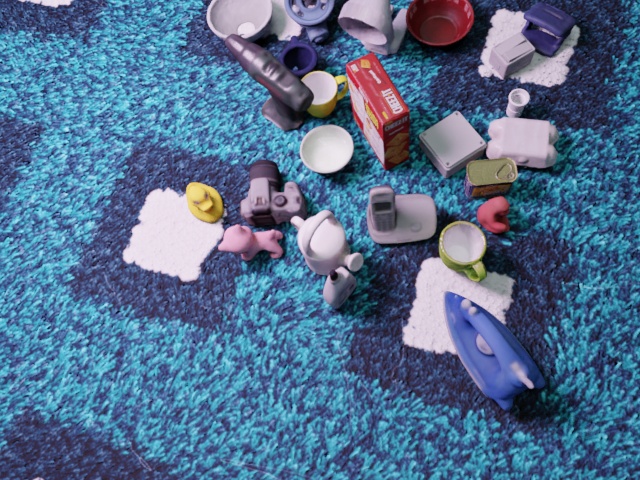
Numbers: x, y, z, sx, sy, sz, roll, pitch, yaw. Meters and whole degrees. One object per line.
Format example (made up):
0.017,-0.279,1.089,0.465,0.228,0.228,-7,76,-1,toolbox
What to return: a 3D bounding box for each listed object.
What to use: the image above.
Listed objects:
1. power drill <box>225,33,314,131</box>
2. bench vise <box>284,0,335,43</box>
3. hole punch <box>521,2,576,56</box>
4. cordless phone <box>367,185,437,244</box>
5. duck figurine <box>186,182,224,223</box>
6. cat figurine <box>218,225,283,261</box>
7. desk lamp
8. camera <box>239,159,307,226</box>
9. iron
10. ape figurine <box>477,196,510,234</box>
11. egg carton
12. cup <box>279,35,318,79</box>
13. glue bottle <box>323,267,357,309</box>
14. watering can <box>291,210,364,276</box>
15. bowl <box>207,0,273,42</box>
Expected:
-0.106,-0.344,1.294,0.229,0.208,0.076,37,80,17,power drill
-0.049,-0.608,1.369,0.121,0.220,0.207,-35,71,-5,bench vise
0.528,-0.504,1.329,0.108,0.091,0.101,36,79,17,hole punch
0.167,-0.063,1.177,0.147,0.185,0.094,-8,71,5,cordless phone
-0.270,-0.096,1.296,0.077,0.086,0.104,-39,71,-6,duck figurine
-0.150,-0.001,1.233,0.127,0.118,0.067,-8,71,5,cat figurine
0.134,-0.524,1.321,0.117,0.214,0.203,23,76,14,desk lamp
-0.108,-0.113,1.273,0.143,0.101,0.137,-6,71,6,camera
0.319,0.190,1.096,0.118,0.141,0.258,-33,71,-4,iron
0.371,-0.060,1.199,0.076,0.092,0.078,22,76,14,ape figurine
0.442,-0.211,1.253,0.150,0.069,0.107,7,73,10,egg carton
-0.048,-0.420,1.372,0.091,0.095,0.117,-14,70,3,cup
0.035,0.087,1.150,0.037,0.173,0.078,38,80,18,glue bottle
0.012,0.002,1.170,0.172,0.194,0.101,14,74,12,watering can
-0.194,-0.556,1.447,0.167,0.075,0.167,-2,71,7,bowl
